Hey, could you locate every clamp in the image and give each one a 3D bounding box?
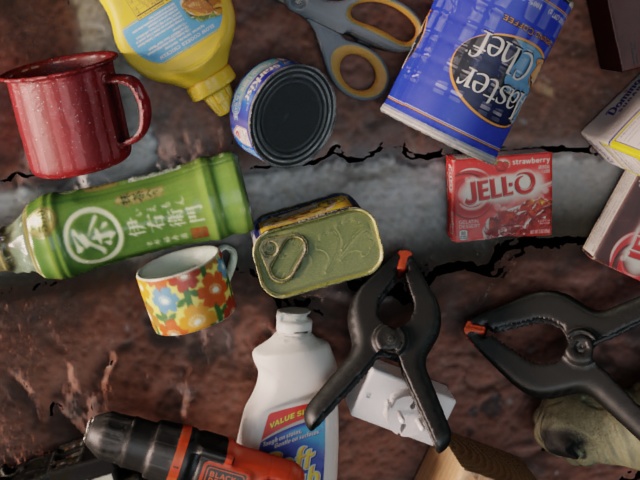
[{"bbox_3d":[0.228,0.105,0.915,0.210,0.036,0.164,2,74,13],"label":"clamp"},{"bbox_3d":[0.049,0.092,0.897,0.120,0.039,0.171,3,67,-3],"label":"clamp"}]

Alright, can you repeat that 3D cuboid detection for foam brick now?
[{"bbox_3d":[0.257,-0.183,0.884,0.053,0.051,0.078,-15,105,-2],"label":"foam brick"}]

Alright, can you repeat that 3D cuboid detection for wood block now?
[{"bbox_3d":[0.112,0.289,0.961,0.090,0.090,0.206,22,100,-12],"label":"wood block"}]

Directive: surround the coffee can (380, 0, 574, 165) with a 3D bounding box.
[{"bbox_3d":[0.124,-0.144,0.851,0.102,0.103,0.140,24,99,-12],"label":"coffee can"}]

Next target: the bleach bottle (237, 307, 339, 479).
[{"bbox_3d":[-0.035,0.183,0.934,0.102,0.068,0.251,1,101,-6],"label":"bleach bottle"}]

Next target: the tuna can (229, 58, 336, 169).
[{"bbox_3d":[-0.030,-0.103,0.860,0.085,0.034,0.086,-16,119,-33],"label":"tuna can"}]

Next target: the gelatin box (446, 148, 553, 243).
[{"bbox_3d":[0.154,-0.039,0.917,0.089,0.030,0.073,-4,104,-6],"label":"gelatin box"}]

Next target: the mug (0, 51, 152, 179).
[{"bbox_3d":[-0.183,-0.098,0.830,0.117,0.093,0.081,-3,110,19],"label":"mug"}]

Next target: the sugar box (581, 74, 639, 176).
[{"bbox_3d":[0.282,-0.091,0.844,0.048,0.176,0.093,44,96,-13],"label":"sugar box"}]

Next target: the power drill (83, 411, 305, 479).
[{"bbox_3d":[-0.123,0.244,0.880,0.184,0.057,0.188,18,99,-4],"label":"power drill"}]

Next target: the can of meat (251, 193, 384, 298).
[{"bbox_3d":[-0.006,0.001,0.881,0.102,0.084,0.057,-16,105,-3],"label":"can of meat"}]

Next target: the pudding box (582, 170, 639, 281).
[{"bbox_3d":[0.297,-0.018,0.934,0.090,0.039,0.113,23,100,-12],"label":"pudding box"}]

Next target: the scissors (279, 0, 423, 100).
[{"bbox_3d":[-0.015,-0.175,0.873,0.201,0.016,0.096,11,102,-9],"label":"scissors"}]

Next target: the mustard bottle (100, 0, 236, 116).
[{"bbox_3d":[-0.122,-0.183,0.837,0.096,0.058,0.191,-32,105,-4],"label":"mustard bottle"}]
